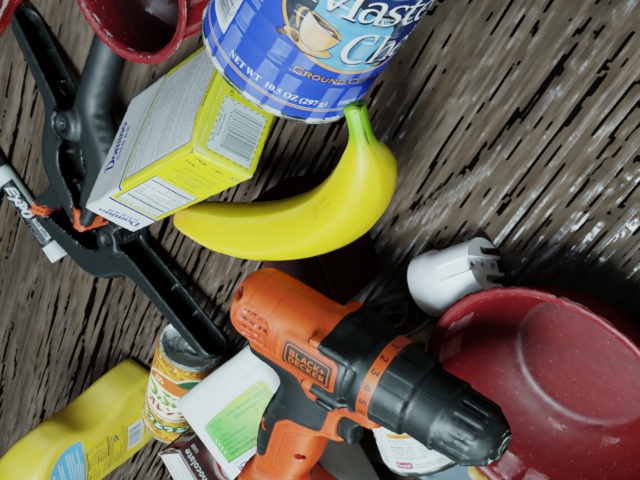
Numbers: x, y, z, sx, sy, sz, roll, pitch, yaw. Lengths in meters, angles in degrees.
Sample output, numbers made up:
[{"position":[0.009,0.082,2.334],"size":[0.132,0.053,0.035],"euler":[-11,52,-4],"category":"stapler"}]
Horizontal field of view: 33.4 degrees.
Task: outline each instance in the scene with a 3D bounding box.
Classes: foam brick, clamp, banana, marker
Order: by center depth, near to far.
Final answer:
[{"position":[-0.015,-0.021,0.627],"size":[0.198,0.037,0.069],"euler":[-26,99,48],"category":"banana"},{"position":[-0.005,0.001,0.700],"size":[0.051,0.052,0.078],"euler":[-5,112,43],"category":"foam brick"},{"position":[-0.184,-0.095,0.788],"size":[0.120,0.039,0.171],"euler":[21,113,40],"category":"clamp"},{"position":[-0.150,0.003,0.837],"size":[0.210,0.036,0.164],"euler":[9,115,39],"category":"clamp"},{"position":[-0.259,-0.035,0.926],"size":[0.020,0.020,0.121],"euler":[-29,96,48],"category":"marker"}]

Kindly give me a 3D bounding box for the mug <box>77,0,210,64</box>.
[{"position":[-0.098,-0.170,0.643],"size":[0.117,0.081,0.093],"euler":[36,136,17],"category":"mug"}]

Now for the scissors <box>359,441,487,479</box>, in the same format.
[{"position":[0.092,0.179,0.763],"size":[0.202,0.016,0.096],"euler":[-12,108,46],"category":"scissors"}]

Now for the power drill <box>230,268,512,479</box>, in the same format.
[{"position":[0.018,0.125,0.659],"size":[0.185,0.057,0.188],"euler":[31,131,24],"category":"power drill"}]

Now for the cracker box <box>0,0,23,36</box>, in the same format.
[{"position":[-0.313,-0.243,0.794],"size":[0.213,0.072,0.164],"euler":[53,139,-3],"category":"cracker box"}]

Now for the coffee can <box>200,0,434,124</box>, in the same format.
[{"position":[0.011,-0.142,0.550],"size":[0.103,0.102,0.141],"euler":[47,138,6],"category":"coffee can"}]

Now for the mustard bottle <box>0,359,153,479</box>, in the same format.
[{"position":[-0.219,0.187,0.913],"size":[0.058,0.191,0.096],"euler":[32,134,21],"category":"mustard bottle"}]

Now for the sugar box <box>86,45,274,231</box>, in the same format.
[{"position":[-0.085,-0.067,0.673],"size":[0.048,0.093,0.177],"euler":[28,158,-22],"category":"sugar box"}]

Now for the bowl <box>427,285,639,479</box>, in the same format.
[{"position":[0.144,0.086,0.623],"size":[0.162,0.055,0.162],"euler":[23,130,29],"category":"bowl"}]

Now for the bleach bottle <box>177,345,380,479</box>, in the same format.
[{"position":[0.007,0.189,0.783],"size":[0.103,0.068,0.251],"euler":[-39,86,23],"category":"bleach bottle"}]

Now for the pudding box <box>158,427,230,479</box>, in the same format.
[{"position":[-0.063,0.190,0.853],"size":[0.039,0.089,0.113],"euler":[-24,100,48],"category":"pudding box"}]

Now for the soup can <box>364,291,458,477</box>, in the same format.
[{"position":[0.058,0.093,0.695],"size":[0.069,0.068,0.102],"euler":[-1,117,42],"category":"soup can"}]
